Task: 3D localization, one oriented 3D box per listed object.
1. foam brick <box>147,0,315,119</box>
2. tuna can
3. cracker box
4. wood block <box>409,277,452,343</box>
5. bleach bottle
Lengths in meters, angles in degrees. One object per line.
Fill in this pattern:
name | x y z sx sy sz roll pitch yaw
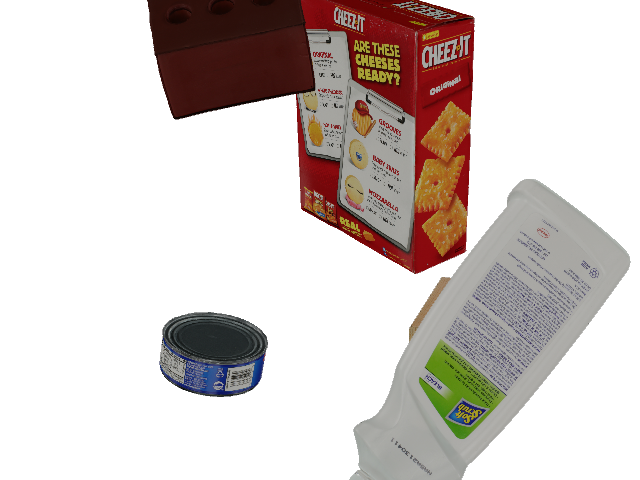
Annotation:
foam brick | -0.046 -0.105 0.552 0.078 0.053 0.051 -12 -32 1
tuna can | -0.087 0.092 0.867 0.086 0.034 0.086 9 21 -4
cracker box | 0.053 -0.102 0.920 0.072 0.214 0.164 -21 34 -32
wood block | 0.197 0.131 1.555 0.091 0.090 0.205 4 19 18
bleach bottle | 0.100 0.081 0.740 0.102 0.250 0.068 40 -11 12
